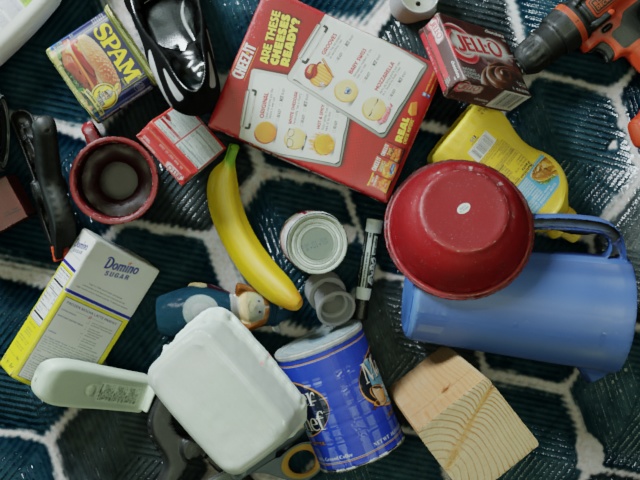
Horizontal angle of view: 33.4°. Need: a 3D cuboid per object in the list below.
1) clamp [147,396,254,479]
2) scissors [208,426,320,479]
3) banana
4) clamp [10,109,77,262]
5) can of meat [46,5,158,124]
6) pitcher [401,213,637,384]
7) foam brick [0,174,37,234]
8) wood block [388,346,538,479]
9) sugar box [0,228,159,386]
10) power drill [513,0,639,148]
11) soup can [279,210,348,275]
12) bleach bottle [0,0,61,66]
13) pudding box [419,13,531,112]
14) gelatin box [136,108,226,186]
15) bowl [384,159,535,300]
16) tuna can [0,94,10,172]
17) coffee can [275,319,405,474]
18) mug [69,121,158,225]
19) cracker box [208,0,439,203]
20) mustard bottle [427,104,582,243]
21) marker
[{"bbox_3d":[-0.132,0.238,1.208,0.164,0.036,0.210,-2,90,-14],"label":"clamp"},{"bbox_3d":[-0.074,0.268,1.197,0.201,0.016,0.096,-43,101,-18],"label":"scissors"},{"bbox_3d":[-0.081,-0.004,1.178,0.037,0.070,0.198,-19,82,-37],"label":"banana"},{"bbox_3d":[-0.289,-0.061,1.142,0.039,0.120,0.171,-19,99,-19],"label":"clamp"},{"bbox_3d":[-0.235,-0.190,1.164,0.084,0.057,0.102,-33,95,1],"label":"can of meat"},{"bbox_3d":[0.218,0.059,1.179,0.243,0.145,0.149,7,61,-2],"label":"pitcher"},{"bbox_3d":[-0.360,-0.031,1.167,0.078,0.051,0.053,-27,96,-2],"label":"foam brick"},{"bbox_3d":[0.146,0.187,1.141,0.091,0.206,0.090,-38,95,-1],"label":"wood block"},{"bbox_3d":[-0.262,0.084,1.167,0.093,0.048,0.176,32,88,-40],"label":"sugar box"},{"bbox_3d":[0.334,-0.198,1.204,0.184,0.057,0.187,-39,96,-1],"label":"power drill"},{"bbox_3d":[-0.008,0.001,1.170,0.068,0.102,0.068,0,93,-6],"label":"soup can"},{"bbox_3d":[-0.331,-0.257,1.150,0.251,0.068,0.102,-39,95,-3],"label":"bleach bottle"},{"bbox_3d":[0.168,-0.191,1.158,0.113,0.039,0.090,7,56,-42],"label":"pudding box"},{"bbox_3d":[-0.150,-0.106,1.160,0.030,0.089,0.073,-39,97,28],"label":"gelatin box"},{"bbox_3d":[0.148,-0.021,1.119,0.162,0.055,0.162,-1,70,1],"label":"bowl"},{"bbox_3d":[-0.356,-0.115,1.144,0.033,0.086,0.086,1,94,-6],"label":"tuna can"},{"bbox_3d":[0.022,0.172,1.182,0.103,0.103,0.140,-22,95,-3],"label":"coffee can"},{"bbox_3d":[-0.225,-0.075,1.158,0.093,0.081,0.117,-31,96,-2],"label":"mug"},{"bbox_3d":[0.006,-0.156,1.177,0.213,0.072,0.164,23,90,-4],"label":"cracker box"},{"bbox_3d":[0.221,-0.064,1.204,0.191,0.058,0.096,40,85,-5],"label":"mustard bottle"},{"bbox_3d":[0.053,0.036,1.218,0.020,0.020,0.121,9,93,-5],"label":"marker"}]
